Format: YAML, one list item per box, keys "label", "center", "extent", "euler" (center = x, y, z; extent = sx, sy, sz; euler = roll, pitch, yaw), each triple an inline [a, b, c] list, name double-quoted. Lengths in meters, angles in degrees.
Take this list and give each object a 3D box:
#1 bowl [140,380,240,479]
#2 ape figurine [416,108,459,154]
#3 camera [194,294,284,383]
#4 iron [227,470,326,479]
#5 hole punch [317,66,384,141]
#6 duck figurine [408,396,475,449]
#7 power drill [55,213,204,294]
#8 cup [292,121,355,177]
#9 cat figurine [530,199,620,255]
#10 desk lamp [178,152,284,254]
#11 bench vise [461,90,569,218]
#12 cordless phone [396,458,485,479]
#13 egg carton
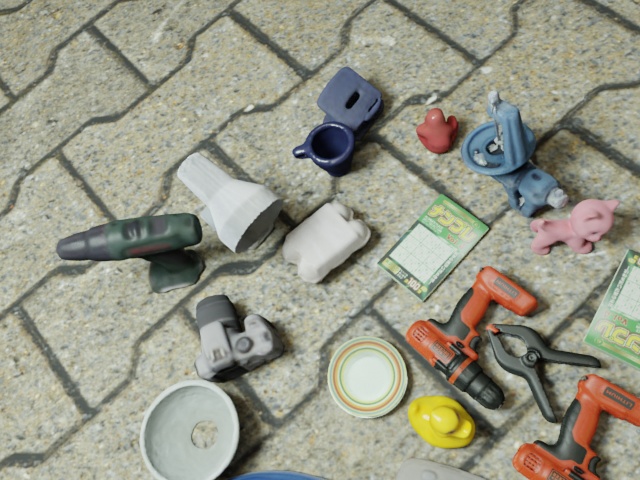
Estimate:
- label: "bowl"
  center: [-0.200, 0.317, 0.933]
  extent: [0.167, 0.075, 0.167]
  euler: [-4, 67, 10]
- label: "ape figurine"
  center: [0.215, -0.208, 1.051]
  extent: [0.077, 0.092, 0.076]
  euler: [2, 69, 13]
- label: "camera"
  center: [-0.154, 0.155, 0.975]
  extent: [0.143, 0.101, 0.136]
  euler: [-24, 65, 2]
- label: "iron"
  center: [-0.063, 0.398, 0.834]
  extent: [0.257, 0.142, 0.119]
  euler: [8, 70, 15]
- label: "hole punch"
  center: [0.061, -0.265, 1.107]
  extent: [0.101, 0.091, 0.109]
  euler: [31, 77, 21]
- label: "duck figurine"
  center: [0.183, 0.272, 0.865]
  extent: [0.104, 0.086, 0.077]
  euler: [20, 73, 19]
- label: "power drill"
  center: [-0.302, 0.023, 1.000]
  extent: [0.229, 0.209, 0.075]
  euler: [-16, 66, 5]
- label: "cup"
  center: [0.013, -0.157, 1.070]
  extent: [0.117, 0.095, 0.091]
  euler: [-12, 66, 7]
- label: "cat figurine"
  center: [0.411, -0.027, 0.921]
  extent: [0.127, 0.118, 0.067]
  euler: [-4, 67, 10]
- label: "desk lamp"
  center: [-0.152, -0.056, 0.998]
  extent: [0.202, 0.214, 0.118]
  euler: [38, 80, 23]
- label: "bench vise"
  center: [0.325, -0.147, 0.932]
  extent: [0.207, 0.220, 0.121]
  euler: [28, 76, 21]
- label: "cordless phone"
  center: [0.170, 0.356, 0.778]
  extent: [0.147, 0.185, 0.094]
  euler: [10, 70, 16]
- label: "egg carton"
  center: [0.009, 0.004, 1.020]
  extent: [0.150, 0.069, 0.107]
  euler: [-40, 66, -6]
